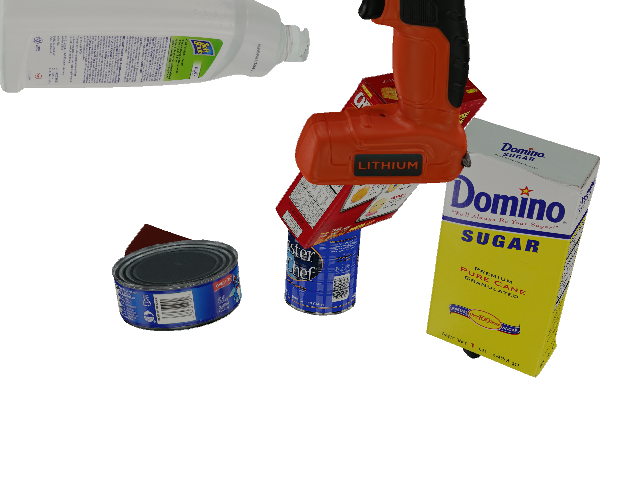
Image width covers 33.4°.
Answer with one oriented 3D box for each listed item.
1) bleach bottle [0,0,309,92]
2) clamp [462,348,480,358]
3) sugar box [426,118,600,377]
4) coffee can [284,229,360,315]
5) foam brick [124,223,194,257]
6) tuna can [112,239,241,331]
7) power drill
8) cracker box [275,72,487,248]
[{"bbox_3d":[-0.136,-0.165,0.887,0.250,0.068,0.103,1,-27,-15],"label":"bleach bottle"},{"bbox_3d":[0.160,0.027,1.022,0.039,0.171,0.120,-16,8,46],"label":"clamp"},{"bbox_3d":[0.130,0.008,0.750,0.093,0.176,0.048,20,45,21],"label":"sugar box"},{"bbox_3d":[0.003,0.019,1.483,0.103,0.140,0.103,3,25,-1],"label":"coffee can"},{"bbox_3d":[-0.142,0.028,1.005,0.078,0.051,0.053,19,33,7],"label":"foam brick"},{"bbox_3d":[-0.097,0.030,0.728,0.086,0.034,0.086,-5,20,2],"label":"tuna can"},{"bbox_3d":[0.028,-0.122,0.613,0.184,0.188,0.057,0,37,-8],"label":"power drill"},{"bbox_3d":[0.064,-0.097,1.199,0.163,0.072,0.214,-20,-26,-45],"label":"cracker box"}]
